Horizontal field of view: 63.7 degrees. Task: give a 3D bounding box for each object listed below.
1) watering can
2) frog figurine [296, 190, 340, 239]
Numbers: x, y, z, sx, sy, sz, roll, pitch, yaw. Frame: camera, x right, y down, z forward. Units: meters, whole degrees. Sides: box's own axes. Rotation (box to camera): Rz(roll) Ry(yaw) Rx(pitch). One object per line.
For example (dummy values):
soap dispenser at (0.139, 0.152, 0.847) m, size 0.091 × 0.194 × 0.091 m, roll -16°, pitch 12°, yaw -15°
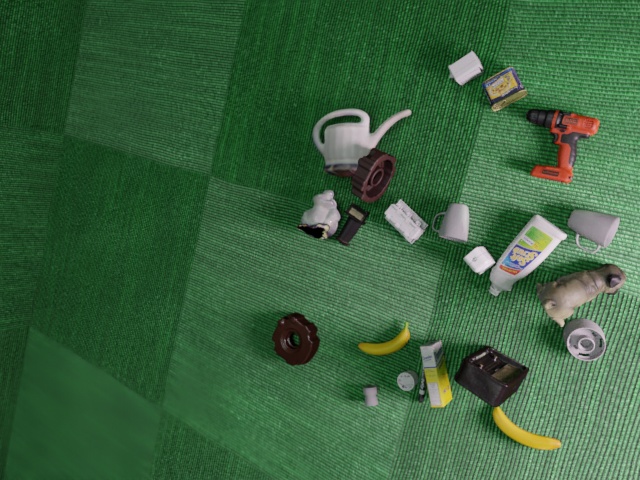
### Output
watering can at (0.126, -0.318, 1.670) m, size 0.347 × 0.104 × 0.224 m, roll 2°, pitch 91°, yaw 30°
frog figurine at (0.005, -0.088, 1.753) m, size 0.136 × 0.121 × 0.163 m, roll -11°, pitch 48°, yaw 38°
